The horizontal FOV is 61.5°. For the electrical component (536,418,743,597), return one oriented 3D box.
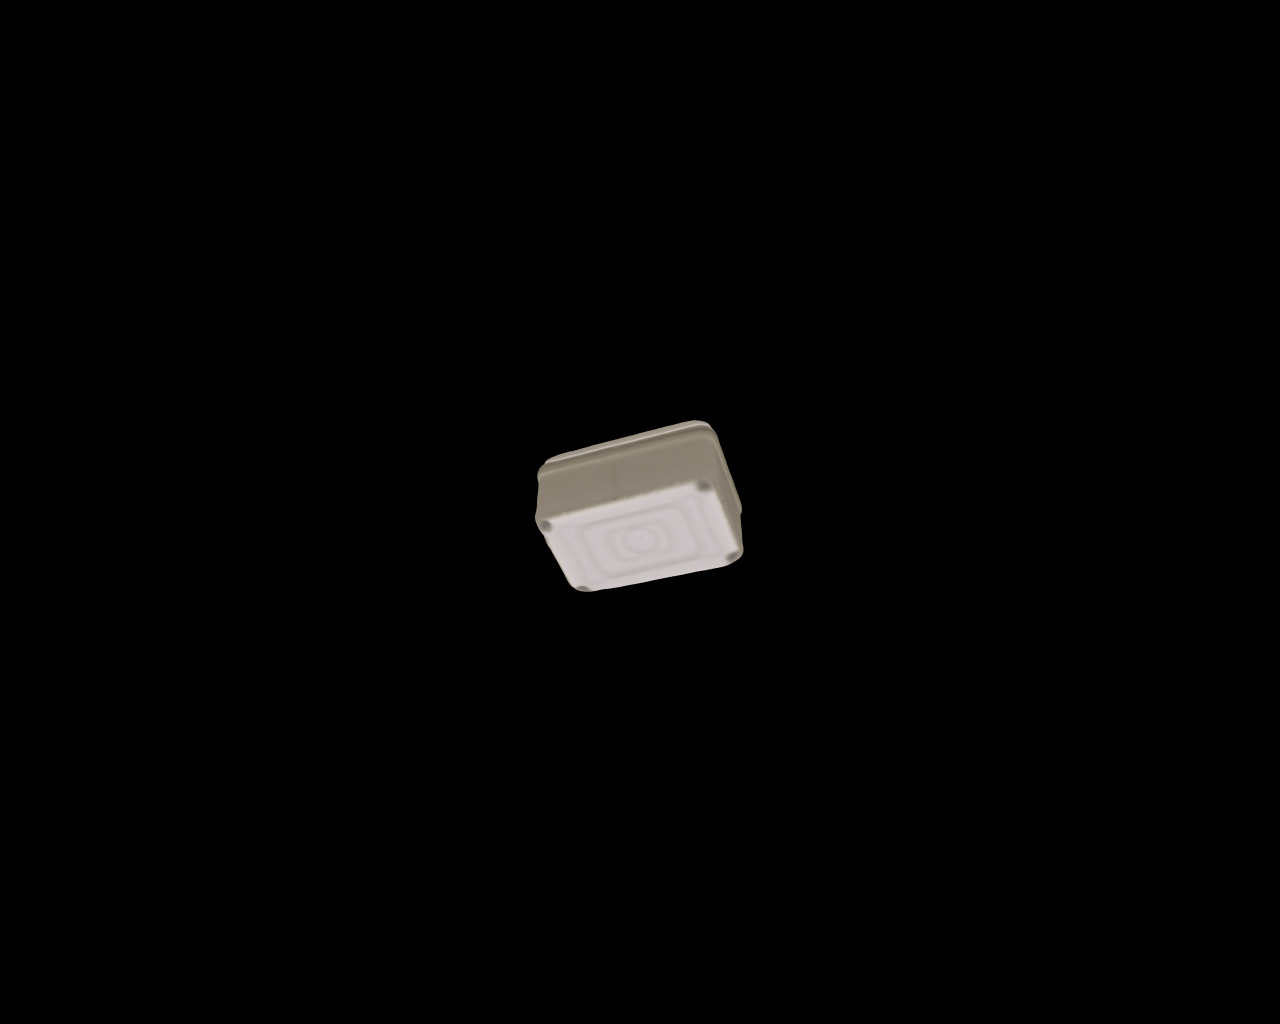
[{"bbox_3d":[0.001,-0.003,0.650,0.113,0.057,0.078,-13,-47,12],"label":"electrical component"}]
